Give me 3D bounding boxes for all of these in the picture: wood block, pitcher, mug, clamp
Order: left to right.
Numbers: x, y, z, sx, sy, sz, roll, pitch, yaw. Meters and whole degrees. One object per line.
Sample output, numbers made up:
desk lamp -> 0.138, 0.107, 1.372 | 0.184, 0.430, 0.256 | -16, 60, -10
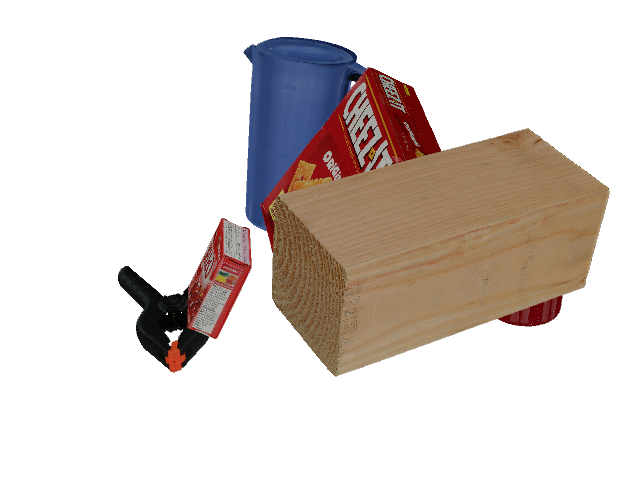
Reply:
clamp -> -0.148, 0.072, 1.145 | 0.120, 0.039, 0.171 | -16, 39, -8
pitcher -> -0.023, -0.132, 1.376 | 0.144, 0.243, 0.149 | -3, 25, -22
wood block -> 0.079, 0.003, 0.720 | 0.205, 0.090, 0.091 | -16, 41, -26
mug -> 0.213, 0.030, 1.131 | 0.093, 0.081, 0.117 | -5, 31, -8

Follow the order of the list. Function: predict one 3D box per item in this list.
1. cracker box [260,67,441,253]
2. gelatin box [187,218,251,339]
cracker box -> 0.029, -0.047, 1.112 | 0.072, 0.164, 0.214 | 19, -55, -31
gelatin box -> -0.087, 0.030, 0.912 | 0.030, 0.073, 0.089 | 23, 19, -14
